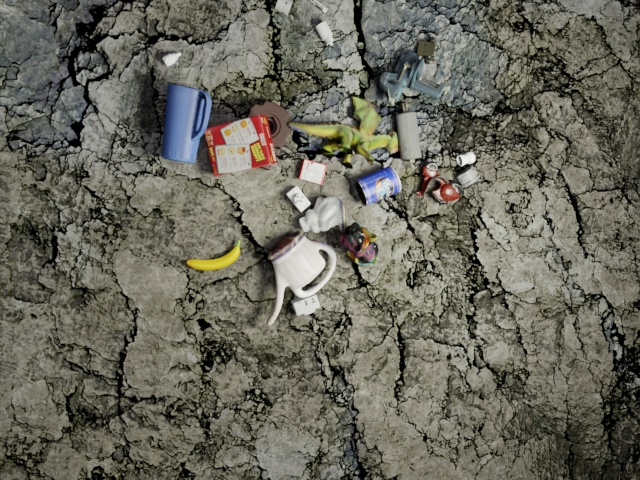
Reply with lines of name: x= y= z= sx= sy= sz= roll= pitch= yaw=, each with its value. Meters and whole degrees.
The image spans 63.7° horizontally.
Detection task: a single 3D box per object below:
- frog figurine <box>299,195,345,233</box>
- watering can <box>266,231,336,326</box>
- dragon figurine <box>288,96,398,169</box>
frog figurine: x=0.006 y=-0.091 z=1.810 sx=0.159 sy=0.120 sz=0.140 roll=-4 pitch=63 yaw=-4
watering can: x=-0.100 y=0.115 z=1.792 sx=0.351 sy=0.104 sz=0.223 roll=-40 pitch=101 yaw=-17
dragon figurine: x=0.109 y=-0.401 z=1.835 sx=0.408 sy=0.121 sz=0.246 roll=28 pitch=70 yaw=-15
